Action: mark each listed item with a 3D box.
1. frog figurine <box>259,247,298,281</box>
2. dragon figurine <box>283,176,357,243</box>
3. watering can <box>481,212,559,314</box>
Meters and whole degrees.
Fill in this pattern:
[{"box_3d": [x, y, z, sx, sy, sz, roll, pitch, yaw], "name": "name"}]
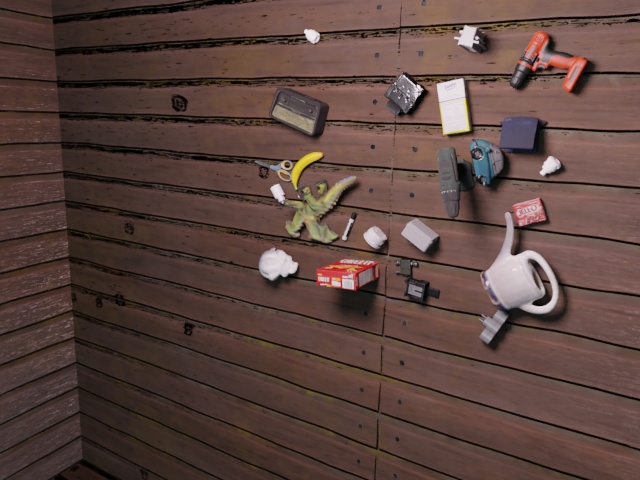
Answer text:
[{"box_3d": [-0.179, 0.112, 2.188, 0.161, 0.122, 0.137, 27, 93, 36], "name": "frog figurine"}, {"box_3d": [0.006, -0.104, 2.069, 0.408, 0.124, 0.240, -12, 111, 34], "name": "dragon figurine"}, {"box_3d": [0.634, 0.098, 1.707, 0.221, 0.105, 0.349, -32, 83, 32], "name": "watering can"}]
